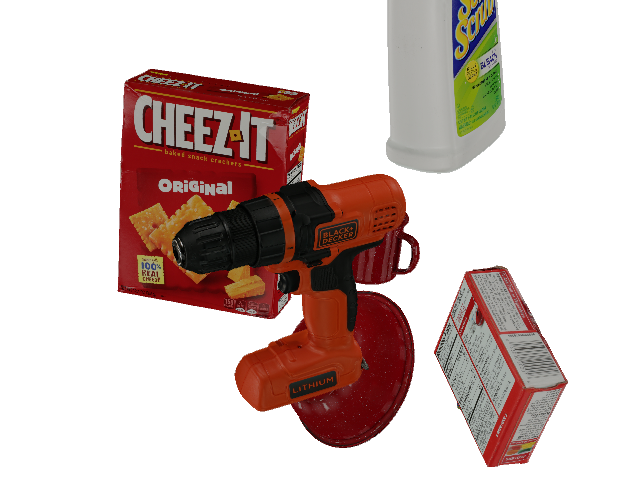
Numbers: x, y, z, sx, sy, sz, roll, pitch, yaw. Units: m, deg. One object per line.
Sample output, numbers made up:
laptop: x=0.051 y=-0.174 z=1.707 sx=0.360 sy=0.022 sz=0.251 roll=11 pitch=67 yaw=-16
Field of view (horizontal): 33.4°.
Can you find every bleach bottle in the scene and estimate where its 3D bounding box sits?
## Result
bleach bottle: x=0.084 y=-0.181 z=0.760 sx=0.068 sy=0.251 sz=0.102 roll=16 pitch=38 yaw=36

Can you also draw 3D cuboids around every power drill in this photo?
power drill: x=-0.025 y=0.043 z=0.822 sx=0.184 sy=0.188 sz=0.057 roll=-13 pitch=41 yaw=-23

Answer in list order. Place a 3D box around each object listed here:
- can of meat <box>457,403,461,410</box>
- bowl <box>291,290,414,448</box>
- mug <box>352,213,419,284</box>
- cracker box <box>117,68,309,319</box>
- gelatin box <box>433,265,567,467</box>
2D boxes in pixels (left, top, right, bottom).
can of meat: x=0.185 y=0.139 z=1.174 sx=0.057 sy=0.084 sz=0.102 roll=5 pitch=10 yaw=21
bowl: x=0.014 y=0.121 z=1.057 sx=0.162 sy=0.162 sz=0.055 roll=0 pitch=-17 yaw=45
mug: x=0.072 y=0.007 z=1.347 sx=0.117 sy=0.081 sz=0.093 roll=18 pitch=27 yaw=25
cracker box: x=-0.105 y=-0.042 z=1.017 sx=0.164 sy=0.214 sz=0.072 roll=10 pitch=22 yaw=12
gelatin box: x=0.100 y=0.071 z=0.606 sx=0.030 sy=0.073 sz=0.089 roll=-4 pitch=45 yaw=-18
